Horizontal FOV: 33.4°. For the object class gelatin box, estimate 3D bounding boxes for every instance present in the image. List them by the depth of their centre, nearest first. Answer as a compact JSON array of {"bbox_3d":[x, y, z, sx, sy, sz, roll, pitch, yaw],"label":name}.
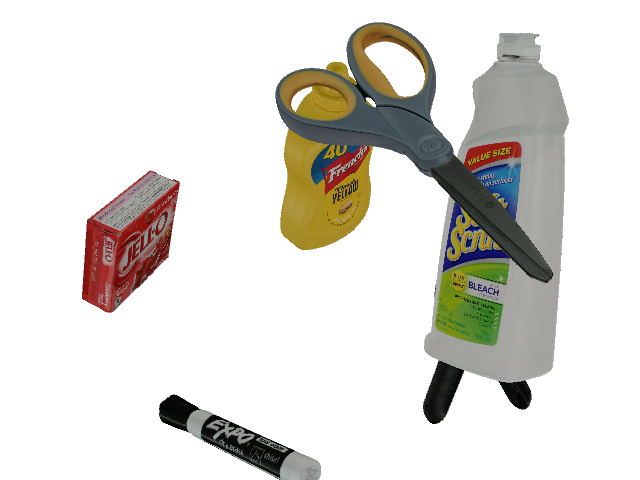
[{"bbox_3d":[-0.141,0.000,0.795,0.030,0.073,0.089,23,35,12],"label":"gelatin box"}]

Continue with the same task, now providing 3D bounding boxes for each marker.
[{"bbox_3d":[-0.051,0.117,0.627,0.121,0.020,0.020,17,10,38],"label":"marker"}]

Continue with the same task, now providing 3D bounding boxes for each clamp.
[{"bbox_3d":[0.133,0.085,0.972,0.120,0.171,0.039,-13,2,-38],"label":"clamp"}]

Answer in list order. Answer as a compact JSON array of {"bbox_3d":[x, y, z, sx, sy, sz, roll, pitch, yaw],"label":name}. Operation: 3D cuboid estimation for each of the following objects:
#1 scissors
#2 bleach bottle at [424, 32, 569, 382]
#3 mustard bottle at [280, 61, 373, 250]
[{"bbox_3d":[0.035,-0.042,0.532,0.096,0.202,0.016,-16,-42,0],"label":"scissors"},{"bbox_3d":[0.134,-0.028,0.798,0.067,0.251,0.103,-8,16,-38],"label":"bleach bottle"},{"bbox_3d":[0.009,-0.083,0.983,0.096,0.192,0.058,-30,55,-28],"label":"mustard bottle"}]
